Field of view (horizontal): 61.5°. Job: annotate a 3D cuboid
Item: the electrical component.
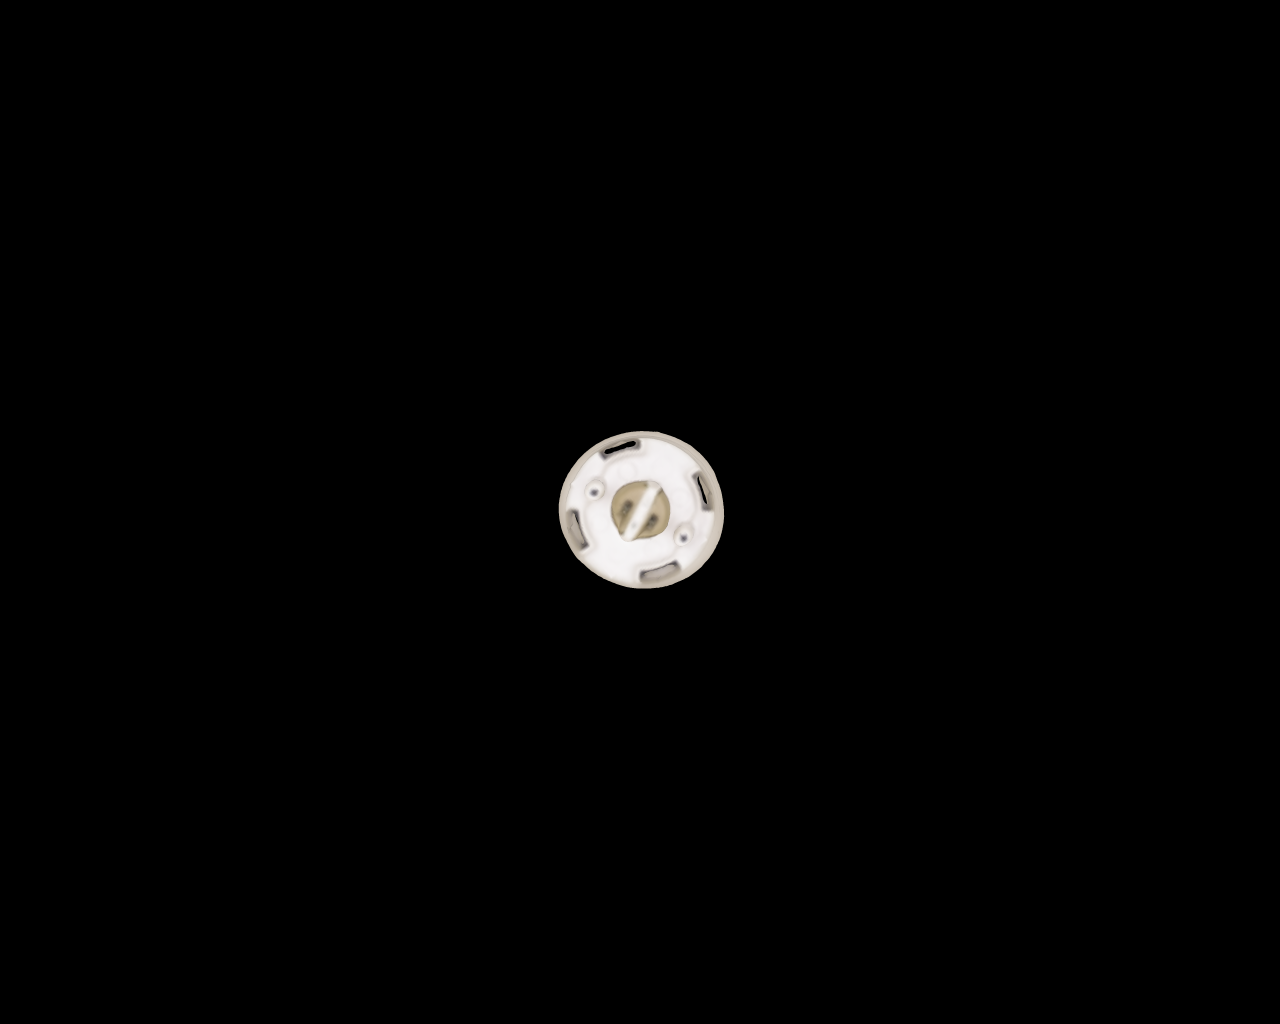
[{"bbox_3d":[0.001,-0.003,0.650,0.099,0.099,0.064,0,9,0],"label":"electrical component"}]
